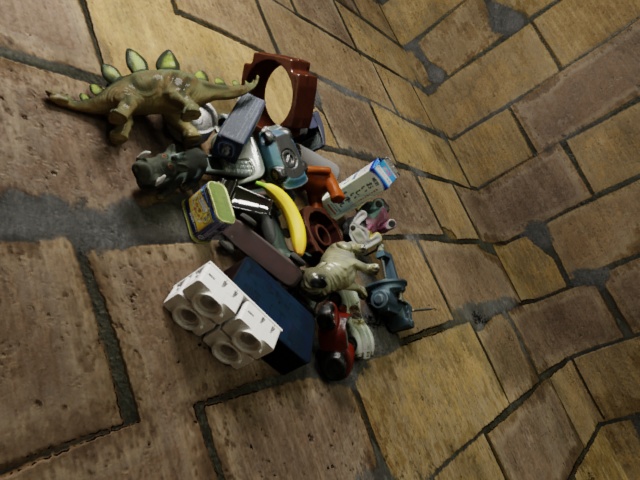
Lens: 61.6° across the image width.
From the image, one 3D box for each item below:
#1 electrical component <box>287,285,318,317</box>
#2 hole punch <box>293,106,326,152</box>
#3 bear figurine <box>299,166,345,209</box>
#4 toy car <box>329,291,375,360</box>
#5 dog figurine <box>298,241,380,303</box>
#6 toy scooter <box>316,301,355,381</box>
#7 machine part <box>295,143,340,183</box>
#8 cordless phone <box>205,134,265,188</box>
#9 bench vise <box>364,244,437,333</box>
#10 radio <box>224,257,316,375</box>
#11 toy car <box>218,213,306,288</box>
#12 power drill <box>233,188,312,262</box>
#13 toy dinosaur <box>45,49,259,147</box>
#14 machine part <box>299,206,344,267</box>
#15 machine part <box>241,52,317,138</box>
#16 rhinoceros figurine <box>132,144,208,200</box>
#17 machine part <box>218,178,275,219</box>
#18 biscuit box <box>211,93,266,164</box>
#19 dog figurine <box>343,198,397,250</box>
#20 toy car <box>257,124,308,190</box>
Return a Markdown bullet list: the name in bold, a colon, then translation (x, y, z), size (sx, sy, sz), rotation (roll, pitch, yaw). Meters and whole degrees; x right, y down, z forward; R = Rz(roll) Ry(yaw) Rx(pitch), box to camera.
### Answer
- **electrical component**: translation (-0.053, 0.123, 1.207), size (0.119, 0.048, 0.075), rotation (46, 31, -19)
- **hole punch**: translation (-0.045, -0.306, 1.537), size (0.092, 0.142, 0.116), rotation (30, 54, -36)
- **bear figurine**: translation (-0.043, -0.155, 1.408), size (0.195, 0.120, 0.132), rotation (12, 56, -49)
- **toy car**: translation (0.081, 0.198, 1.326), size (0.073, 0.056, 0.202), rotation (9, 55, -53)
- **dog figurine**: translation (0.015, 0.062, 1.237), size (0.190, 0.121, 0.173), rotation (3, 22, -35)
- **toy scooter**: translation (0.041, 0.213, 1.201), size (0.135, 0.075, 0.183), rotation (-40, 124, -66)
- **machine part**: translation (-0.024, -0.211, 1.527), size (0.243, 0.079, 0.079), rotation (20, 47, -45)
- **cordless phone**: translation (-0.224, -0.191, 1.212), size (0.184, 0.089, 0.146), rotation (2, 61, -50)
- **bench vise**: translation (0.201, 0.130, 1.503), size (0.223, 0.129, 0.240), rotation (17, 57, -47)
- **radio**: translation (-0.110, 0.149, 1.076), size (0.229, 0.073, 0.131), rotation (46, 31, -23)
- **toy car**: translation (-0.124, 0.027, 1.137), size (0.202, 0.089, 0.053), rotation (38, -5, -10)
- **power drill**: translation (-0.096, -0.034, 1.257), size (0.232, 0.086, 0.207), rotation (-4, 70, -55)
- **toy dinosaur**: translation (-0.307, -0.298, 1.097), size (0.471, 0.105, 0.198), rotation (-8, 63, -38)
- **machine part**: translation (-0.003, -0.004, 1.390), size (0.179, 0.056, 0.179), rotation (37, 37, -34)
- **machine part**: translation (-0.110, -0.374, 1.393), size (0.201, 0.201, 0.087), rotation (22, 21, 33)
- **rhinoceros figurine**: translation (-0.287, -0.134, 1.036), size (0.073, 0.112, 0.190), rotation (61, 29, 0)
- **machine part**: translation (-0.161, -0.086, 1.147), size (0.139, 0.039, 0.084), rotation (20, 56, 0)
- **biscuit box**: translation (-0.181, -0.255, 1.208), size (0.063, 0.059, 0.203), rotation (24, 41, -7)
- **dog figurine**: translation (0.136, -0.053, 1.605), size (0.108, 0.191, 0.219), rotation (50, -3, -9)
- **toy car**: translation (-0.108, -0.189, 1.290), size (0.109, 0.103, 0.161), rotation (-30, 97, -49)
